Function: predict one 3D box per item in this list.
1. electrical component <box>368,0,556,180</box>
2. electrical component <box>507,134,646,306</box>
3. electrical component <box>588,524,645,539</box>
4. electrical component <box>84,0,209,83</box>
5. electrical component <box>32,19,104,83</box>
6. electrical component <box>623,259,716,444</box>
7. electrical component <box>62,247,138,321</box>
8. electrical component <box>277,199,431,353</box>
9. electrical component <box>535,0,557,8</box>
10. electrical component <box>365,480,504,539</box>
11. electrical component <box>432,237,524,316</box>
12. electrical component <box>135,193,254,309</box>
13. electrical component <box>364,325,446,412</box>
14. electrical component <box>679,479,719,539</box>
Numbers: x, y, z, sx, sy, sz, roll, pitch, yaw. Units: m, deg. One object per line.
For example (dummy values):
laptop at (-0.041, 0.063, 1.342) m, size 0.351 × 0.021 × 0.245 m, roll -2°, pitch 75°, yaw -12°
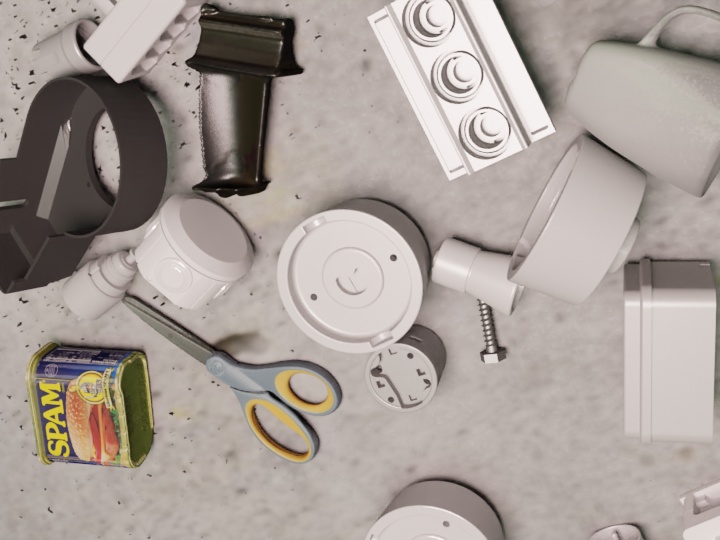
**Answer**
electrical component at (0.070, -0.133, 0.718) m, size 0.079 × 0.063 × 0.121 m, roll -24°, pitch 100°, yaw 23°
electrical component at (0.148, -0.028, 0.709) m, size 0.060 × 0.108 × 0.108 m, roll 26°, pitch 114°, yaw 1°
electrical component at (0.220, 0.233, 0.809) m, size 0.079 × 0.044 × 0.077 m, roll -18°, pitch 102°, yaw 22°
electrical component at (-0.167, -0.193, 0.779) m, size 0.075 × 0.047 × 0.083 m, roll 46°, pitch 115°, yaw -2°
electrical component at (-0.219, -0.163, 0.811) m, size 0.046 × 0.040 × 0.040 m, roll -15°, pitch 103°, yaw 27°
electrical component at (0.209, 0.055, 0.733) m, size 0.057 × 0.078 × 0.113 m, roll 0°, pitch 108°, yaw 14°
electrical component at (-0.204, 0.008, 0.863) m, size 0.078 × 0.040 × 0.040 m, roll -36°, pitch 95°, yaw 24°
electrical component at (0.000, 0.000, 0.787) m, size 0.108 × 0.060 × 0.108 m, roll 5°, pitch 110°, yaw 15°
electrical component at (0.137, -0.206, 0.651) m, size 0.108 × 0.108 × 0.060 m, roll -39°, pitch 100°, yaw 24°
electrical component at (0.061, 0.217, 0.843) m, size 0.108 × 0.060 × 0.108 m, roll 5°, pitch 110°, yaw 15°
electrical component at (0.085, 0.002, 0.773) m, size 0.065 × 0.044 × 0.044 m, roll 20°, pitch 113°, yaw 15°
electrical component at (-0.125, -0.014, 0.811) m, size 0.080 × 0.080 × 0.051 m, roll 46°, pitch 119°, yaw -2°
electrical component at (0.036, 0.072, 0.808) m, size 0.055 × 0.047 × 0.055 m, roll 5°, pitch 110°, yaw 15°
electrical component at (0.323, 0.231, 0.768) m, size 0.105 × 0.060 × 0.186 m, roll -31°, pitch 97°, yaw 24°
